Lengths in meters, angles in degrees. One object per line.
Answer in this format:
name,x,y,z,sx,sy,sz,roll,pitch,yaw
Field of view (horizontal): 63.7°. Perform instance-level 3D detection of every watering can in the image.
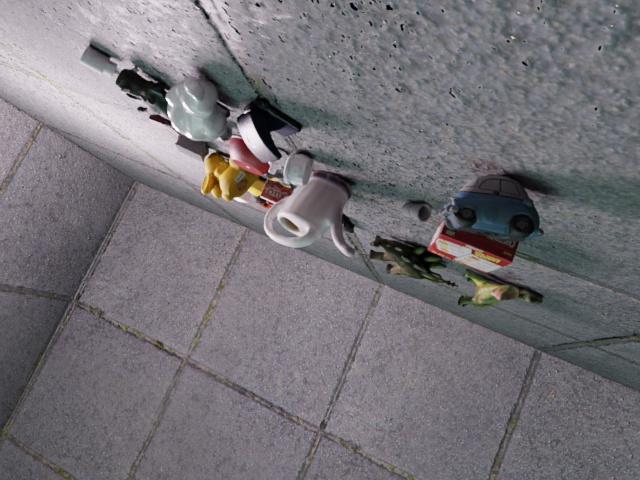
watering can,0.004,-0.064,1.276,0.349,0.227,0.102,15,150,44

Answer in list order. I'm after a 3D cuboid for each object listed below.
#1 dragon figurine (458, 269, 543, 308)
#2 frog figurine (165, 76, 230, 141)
dragon figurine,0.587,0.183,1.664,0.243,0.123,0.407,10,175,29
frog figurine,-0.252,-0.266,1.059,0.136,0.123,0.160,46,179,-12
